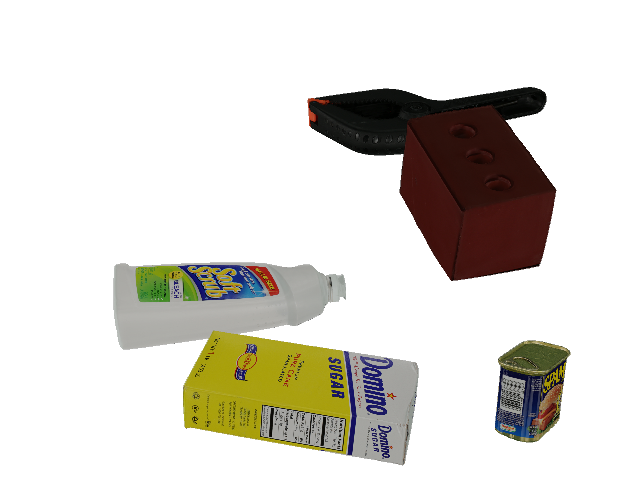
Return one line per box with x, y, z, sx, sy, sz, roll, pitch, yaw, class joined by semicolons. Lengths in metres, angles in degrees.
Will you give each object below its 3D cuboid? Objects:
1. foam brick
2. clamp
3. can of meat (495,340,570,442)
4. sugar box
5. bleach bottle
0.080;-0.026;0.563;0.053;0.051;0.078;-11;45;-16;foam brick
0.093;-0.105;0.943;0.210;0.036;0.164;13;36;23;clamp
0.233;0.166;1.178;0.058;0.084;0.101;12;16;30;can of meat
-0.013;0.122;0.849;0.176;0.048;0.093;6;26;8;sugar box
-0.099;0.060;1.178;0.250;0.068;0.102;-6;36;-6;bleach bottle
